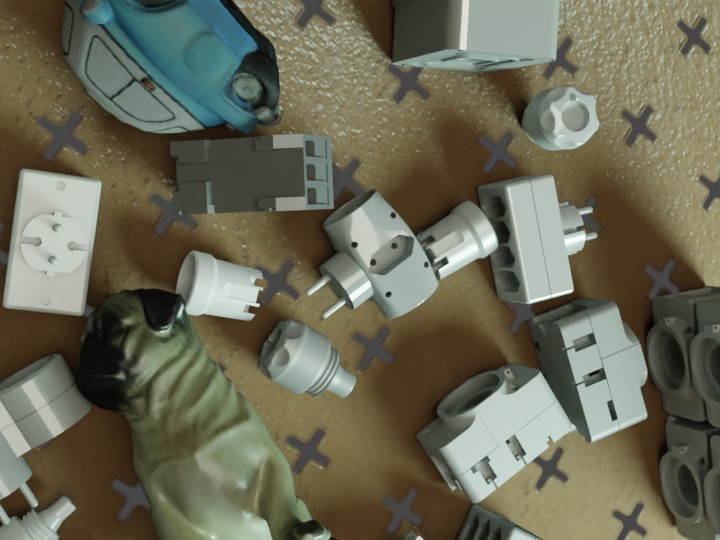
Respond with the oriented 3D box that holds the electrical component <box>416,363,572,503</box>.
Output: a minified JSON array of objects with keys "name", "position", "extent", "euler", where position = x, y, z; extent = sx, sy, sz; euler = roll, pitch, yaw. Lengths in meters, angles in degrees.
[{"name":"electrical component","position":[0.091,0.108,0.747],"extent":[0.089,0.050,0.055],"euler":[-35,103,-14]}]

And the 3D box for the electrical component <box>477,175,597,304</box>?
[{"name":"electrical component","position":[0.133,-0.026,0.757],"extent":[0.076,0.047,0.083],"euler":[-14,97,-17]}]

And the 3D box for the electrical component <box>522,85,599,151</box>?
[{"name":"electrical component","position":[0.134,-0.104,0.746],"extent":[0.043,0.062,0.043],"euler":[-1,93,-19]}]

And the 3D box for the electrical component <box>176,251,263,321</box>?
[{"name":"electrical component","position":[-0.090,0.012,0.689],"extent":[0.046,0.040,0.040],"euler":[13,88,-25]}]

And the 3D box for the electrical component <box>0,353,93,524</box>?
[{"name":"electrical component","position":[-0.221,0.116,0.642],"extent":[0.138,0.052,0.073],"euler":[-32,102,-15]}]

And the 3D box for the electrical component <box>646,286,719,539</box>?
[{"name":"electrical component","position":[0.268,0.110,0.778],"extent":[0.060,0.105,0.186],"euler":[-9,95,-18]}]

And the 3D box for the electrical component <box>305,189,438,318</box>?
[{"name":"electrical component","position":[0.000,0.000,0.715],"extent":[0.079,0.043,0.077],"euler":[-38,103,-13]}]

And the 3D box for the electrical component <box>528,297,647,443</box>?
[{"name":"electrical component","position":[0.166,0.069,0.771],"extent":[0.056,0.050,0.089],"euler":[-20,99,-16]}]

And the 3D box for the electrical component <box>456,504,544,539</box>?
[{"name":"electrical component","position":[0.113,0.206,0.751],"extent":[0.077,0.066,0.047],"euler":[28,83,-17]}]

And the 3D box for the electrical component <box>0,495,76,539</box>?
[{"name":"electrical component","position":[-0.202,0.163,0.660],"extent":[0.061,0.035,0.035],"euler":[-42,104,-15]}]

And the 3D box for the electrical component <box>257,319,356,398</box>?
[{"name":"electrical component","position":[-0.032,0.062,0.708],"extent":[0.062,0.043,0.043],"euler":[32,82,-19]}]

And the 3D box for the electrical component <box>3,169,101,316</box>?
[{"name":"electrical component","position":[-0.182,-0.016,0.637],"extent":[0.047,0.076,0.083],"euler":[7,90,-19]}]

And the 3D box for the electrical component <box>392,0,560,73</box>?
[{"name":"electrical component","position":[0.073,-0.163,0.696],"extent":[0.078,0.113,0.057],"euler":[1,95,-19]}]

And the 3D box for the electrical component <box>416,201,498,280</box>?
[{"name":"electrical component","position":[0.065,-0.019,0.739],"extent":[0.046,0.040,0.040],"euler":[-31,102,-10]}]

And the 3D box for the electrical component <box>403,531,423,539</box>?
[{"name":"electrical component","position":[0.052,0.221,0.728],"extent":[0.042,0.081,0.063],"euler":[-46,133,-10]}]
